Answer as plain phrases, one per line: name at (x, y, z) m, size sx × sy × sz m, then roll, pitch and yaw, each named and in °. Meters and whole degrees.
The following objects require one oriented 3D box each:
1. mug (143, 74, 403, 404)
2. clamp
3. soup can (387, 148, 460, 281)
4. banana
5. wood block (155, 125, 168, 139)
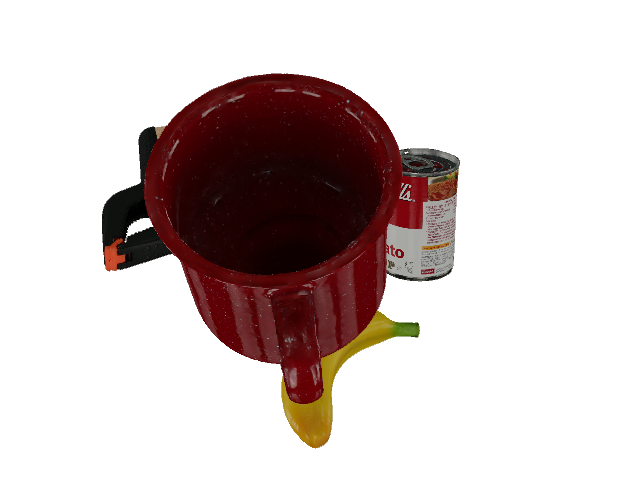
mug at (-0.013, 0.007, 0.409) m, size 0.093 × 0.117 × 0.081 m, roll -11°, pitch -31°, yaw -3°
clamp at (-0.156, -0.042, 1.047) m, size 0.165 × 0.036 × 0.209 m, roll 24°, pitch 41°, yaw 21°
soup can at (0.087, -0.023, 0.946) m, size 0.068 × 0.102 × 0.068 m, roll 0°, pitch 23°, yaw 0°
banana at (0.011, 0.091, 0.799) m, size 0.070 × 0.037 × 0.197 m, roll 8°, pitch 24°, yaw 24°
wood block at (-0.119, -0.075, 1.283) m, size 0.090 × 0.090 × 0.206 m, roll -12°, pitch 25°, yaw -33°
